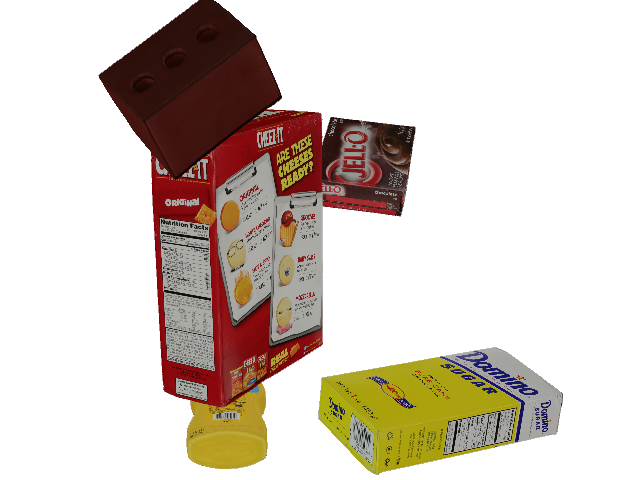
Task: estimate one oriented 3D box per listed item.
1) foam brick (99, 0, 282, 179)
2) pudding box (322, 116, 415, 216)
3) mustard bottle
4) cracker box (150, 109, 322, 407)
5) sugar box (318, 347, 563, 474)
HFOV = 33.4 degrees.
[{"bbox_3d":[-0.071,-0.084,0.587,0.053,0.078,0.051,44,-11,34],"label":"foam brick"},{"bbox_3d":[0.044,-0.075,1.060,0.090,0.039,0.113,8,38,6],"label":"pudding box"},{"bbox_3d":[-0.117,0.208,1.345,0.096,0.058,0.191,-3,26,-3],"label":"mustard bottle"},{"bbox_3d":[-0.065,0.008,0.886,0.072,0.214,0.163,7,17,29],"label":"cracker box"},{"bbox_3d":[0.097,0.133,0.862,0.176,0.048,0.093,-9,25,-26],"label":"sugar box"}]
